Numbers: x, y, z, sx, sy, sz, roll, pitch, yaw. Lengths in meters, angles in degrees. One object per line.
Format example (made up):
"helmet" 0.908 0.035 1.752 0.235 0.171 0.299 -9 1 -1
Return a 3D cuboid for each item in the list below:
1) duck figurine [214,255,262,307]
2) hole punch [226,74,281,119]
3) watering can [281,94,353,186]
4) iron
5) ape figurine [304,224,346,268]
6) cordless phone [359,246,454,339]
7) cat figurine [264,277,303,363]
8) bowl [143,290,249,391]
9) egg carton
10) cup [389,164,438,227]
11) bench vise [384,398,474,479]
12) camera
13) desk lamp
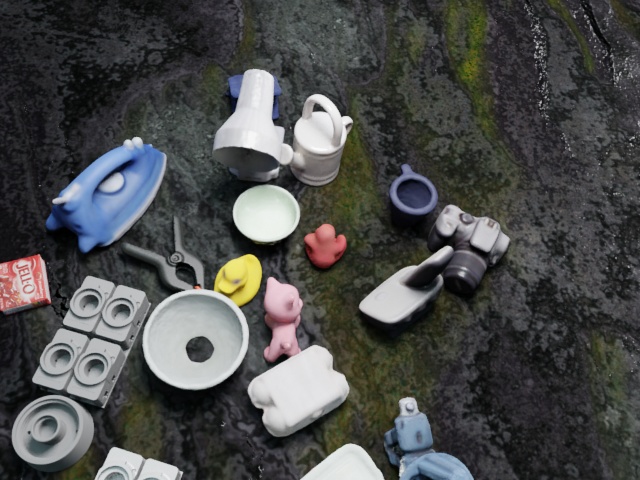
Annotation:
"duck figurine" -0.143 0.062 0.997 0.077 0.086 0.105 31 62 9
"hole punch" -0.140 -0.311 1.194 0.109 0.091 0.101 -7 63 -11
"watering can" -0.005 -0.190 1.089 0.101 0.194 0.173 27 62 8
"iron" -0.372 -0.108 1.025 0.118 0.141 0.259 31 62 10
"ape figurine" 0.010 0.004 1.045 0.078 0.092 0.076 19 61 3
"cordless phone" 0.151 0.078 0.971 0.148 0.185 0.094 -38 73 -24
"cat figurine" -0.060 0.130 0.953 0.067 0.118 0.127 -1 62 -8
"bowl" -0.200 0.170 0.937 0.167 0.075 0.167 3 62 -6
"egg carton" -0.033 0.244 0.924 0.150 0.069 0.107 -27 69 -20
"cup" 0.168 -0.078 1.109 0.092 0.095 0.117 -6 63 -11
"bench vise" 0.150 0.331 0.816 0.122 0.220 0.207 -26 68 -20
"camera" 0.269 0.019 1.067 0.143 0.101 0.137 28 62 8
"desk lamp" -0.125 -0.195 1.064 0.118 0.213 0.203 7 61 -3
